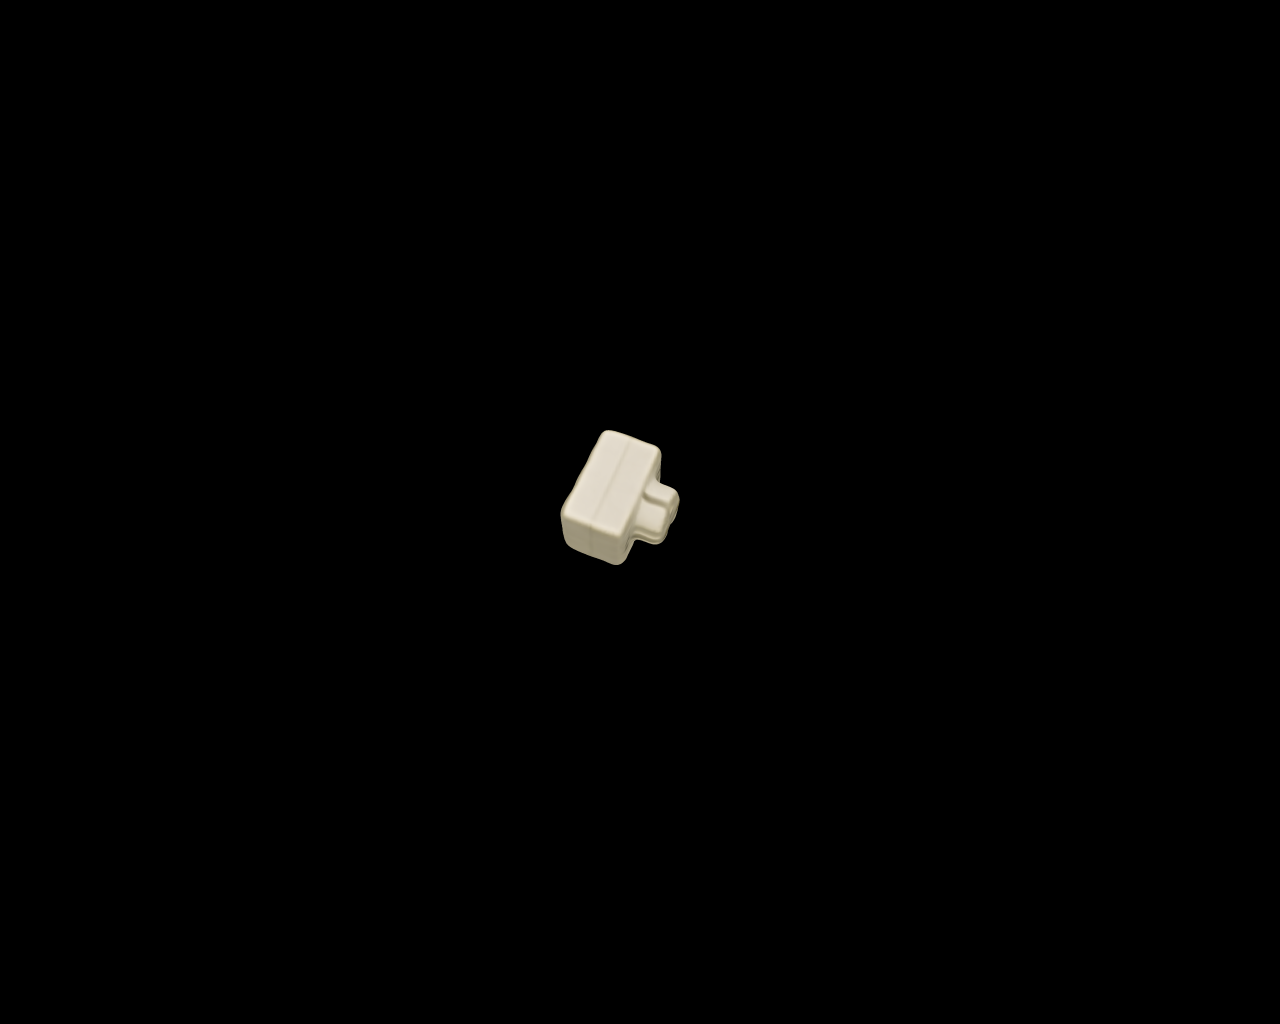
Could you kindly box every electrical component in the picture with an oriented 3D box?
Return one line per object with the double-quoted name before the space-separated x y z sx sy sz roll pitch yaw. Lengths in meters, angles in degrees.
"electrical component" 0.001 -0.003 0.650 0.077 0.066 0.047 20 -24 9
